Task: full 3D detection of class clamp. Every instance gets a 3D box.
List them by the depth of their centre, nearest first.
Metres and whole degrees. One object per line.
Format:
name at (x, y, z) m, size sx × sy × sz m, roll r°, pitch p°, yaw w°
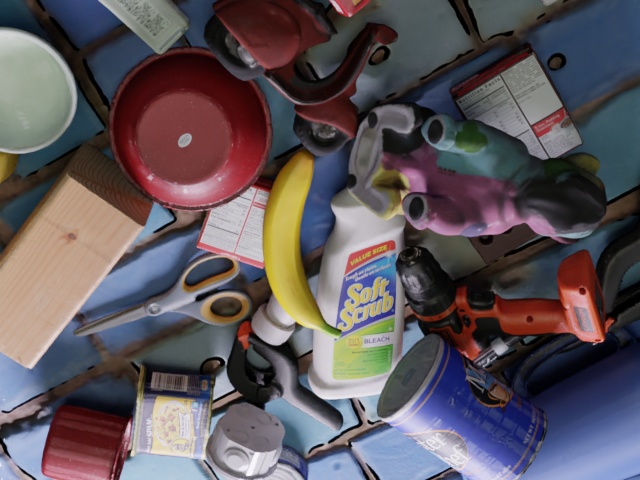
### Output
clamp at (0.344, 0.002, 1.097) m, size 0.164 × 0.036 × 0.210 m, roll 38°, pitch 103°, yaw -16°
clamp at (-0.062, 0.168, 1.182) m, size 0.120 × 0.039 × 0.171 m, roll -27°, pitch 115°, yaw 9°

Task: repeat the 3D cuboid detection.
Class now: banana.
banana at (-0.024, 0.007, 1.062) m, size 0.070 × 0.037 × 0.198 m, roll -6°, pitch 110°, yaw 11°

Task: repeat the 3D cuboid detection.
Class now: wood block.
wood block at (-0.264, 0.017, 1.073) m, size 0.090 × 0.090 × 0.206 m, roll 36°, pitch 111°, yaw -16°

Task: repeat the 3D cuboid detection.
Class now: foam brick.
foam brick at (0.183, -0.023, 1.080) m, size 0.078 × 0.051 × 0.053 m, roll -32°, pitch 113°, yaw 14°

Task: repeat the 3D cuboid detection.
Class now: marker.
marker at (0.178, 0.130, 1.176) m, size 0.121 × 0.020 × 0.020 m, roll -39°, pitch 111°, yaw 17°

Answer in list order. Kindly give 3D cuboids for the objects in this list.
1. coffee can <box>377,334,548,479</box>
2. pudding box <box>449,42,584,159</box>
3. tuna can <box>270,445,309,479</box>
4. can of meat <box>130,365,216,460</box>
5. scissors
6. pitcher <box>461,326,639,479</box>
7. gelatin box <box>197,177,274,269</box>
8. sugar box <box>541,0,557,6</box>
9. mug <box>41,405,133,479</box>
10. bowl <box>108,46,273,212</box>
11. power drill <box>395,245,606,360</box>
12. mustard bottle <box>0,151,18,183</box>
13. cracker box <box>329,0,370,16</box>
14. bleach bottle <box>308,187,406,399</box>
coffee can at (0.143, 0.176, 1.082) m, size 0.140 × 0.102 × 0.103 m, roll 36°, pitch 111°, yaw -10°
pudding box at (0.192, -0.121, 1.038) m, size 0.090 × 0.039 × 0.113 m, roll -29°, pitch 111°, yaw 16°
tuna can at (-0.056, 0.281, 1.240) m, size 0.086 × 0.033 × 0.086 m, roll 0°, pitch 117°, yaw 0°
can of meat at (-0.162, 0.193, 1.182) m, size 0.084 × 0.057 × 0.102 m, roll 7°, pitch 117°, yaw -7°
scissors at (-0.159, 0.081, 1.148) m, size 0.202 × 0.016 × 0.096 m, roll -33°, pitch 113°, yaw 15°
pitcher at (0.271, 0.206, 1.165) m, size 0.243 × 0.149 × 0.145 m, roll -28°, pitch 129°, yaw 16°
gelatin box at (-0.078, -0.024, 1.088) m, size 0.073 × 0.030 × 0.089 m, roll 18°, pitch 113°, yaw -9°
sugar box at (0.198, -0.307, 0.941) m, size 0.093 × 0.048 × 0.176 m, roll -28°, pitch 118°, yaw 13°
mug at (-0.260, 0.235, 1.193) m, size 0.081 × 0.093 × 0.117 m, roll 13°, pitch 152°, yaw -2°
bowl at (-0.126, -0.101, 1.015) m, size 0.162 × 0.055 × 0.162 m, roll 0°, pitch 104°, yaw 0°
power drill at (0.183, 0.057, 1.073) m, size 0.188 × 0.057 × 0.184 m, roll -7°, pitch 142°, yaw 24°
mustard bottle at (-0.345, -0.053, 0.979) m, size 0.096 × 0.191 × 0.058 m, roll 9°, pitch 116°, yaw -5°
cracker box at (0.018, -0.323, 0.895) m, size 0.164 × 0.072 × 0.213 m, roll -40°, pitch 108°, yaw 2°
bleach bottle at (0.037, 0.040, 1.103) m, size 0.102 × 0.068 × 0.251 m, roll -5°, pitch 115°, yaw -9°
